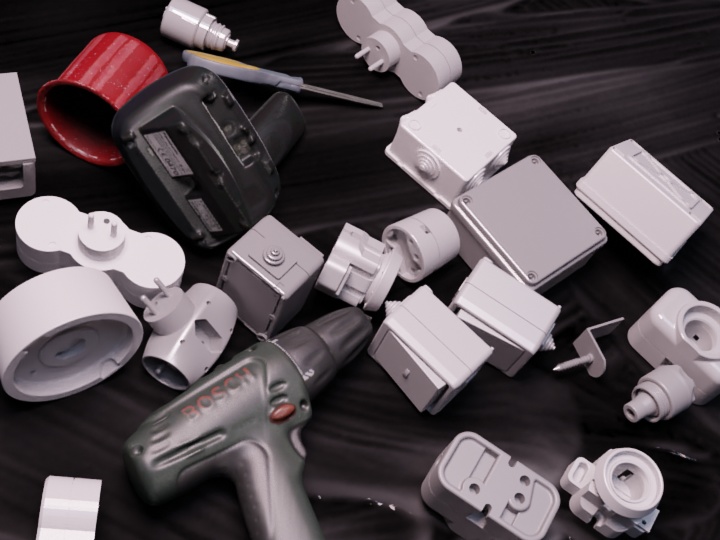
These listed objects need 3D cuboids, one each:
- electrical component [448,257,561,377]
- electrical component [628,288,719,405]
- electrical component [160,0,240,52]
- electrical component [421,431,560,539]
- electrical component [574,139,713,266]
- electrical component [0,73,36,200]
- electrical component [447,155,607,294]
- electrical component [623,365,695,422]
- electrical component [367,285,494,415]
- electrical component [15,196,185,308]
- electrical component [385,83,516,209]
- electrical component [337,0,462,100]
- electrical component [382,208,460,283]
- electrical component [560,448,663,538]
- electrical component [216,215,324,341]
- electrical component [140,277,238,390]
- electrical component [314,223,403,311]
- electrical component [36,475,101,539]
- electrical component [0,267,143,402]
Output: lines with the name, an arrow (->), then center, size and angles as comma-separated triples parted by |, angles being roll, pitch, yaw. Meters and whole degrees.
electrical component -> 0.122, 0.048, 0.921 | 0.096, 0.061, 0.061 | 33, 62, 5
electrical component -> 0.297, 0.066, 0.963 | 0.095, 0.059, 0.054 | 45, 59, 12
electrical component -> -0.152, -0.228, 1.017 | 0.078, 0.040, 0.040 | 24, 57, -2
electrical component -> 0.099, 0.178, 0.842 | 0.095, 0.059, 0.053 | 33, 57, 4
electrical component -> 0.267, -0.065, 1.005 | 0.109, 0.056, 0.109 | 43, 24, 11
electrical component -> -0.348, -0.100, 0.875 | 0.150, 0.061, 0.089 | -10, 64, -21
electrical component -> 0.148, -0.034, 0.981 | 0.109, 0.056, 0.108 | -30, 73, -29
electrical component -> 0.257, 0.111, 0.936 | 0.062, 0.043, 0.043 | -25, 70, -25
electrical component -> 0.050, 0.064, 0.892 | 0.096, 0.061, 0.061 | 43, 59, 11
electrical component -> -0.208, -0.022, 0.862 | 0.138, 0.073, 0.052 | 20, 57, -4
electrical component -> 0.087, -0.119, 1.017 | 0.100, 0.048, 0.100 | 42, 59, 10
electrical component -> 0.027, -0.218, 1.055 | 0.138, 0.052, 0.074 | 44, 59, 12
electrical component -> 0.055, -0.023, 0.950 | 0.047, 0.055, 0.055 | -28, 72, -31
electrical component -> 0.210, 0.179, 0.875 | 0.078, 0.057, 0.058 | 35, 58, 6
electrical component -> -0.072, 0.003, 0.873 | 0.062, 0.096, 0.061 | 39, 56, 8
electrical component -> -0.144, 0.040, 0.848 | 0.079, 0.043, 0.077 | 55, 50, -33
electrical component -> 0.000, 0.000, 0.915 | 0.057, 0.058, 0.078 | 27, 25, -2
electrical component -> -0.189, 0.213, 0.744 | 0.074, 0.052, 0.138 | 7, 59, -12
electrical component -> -0.224, 0.042, 0.803 | 0.108, 0.108, 0.060 | -20, 62, -25
